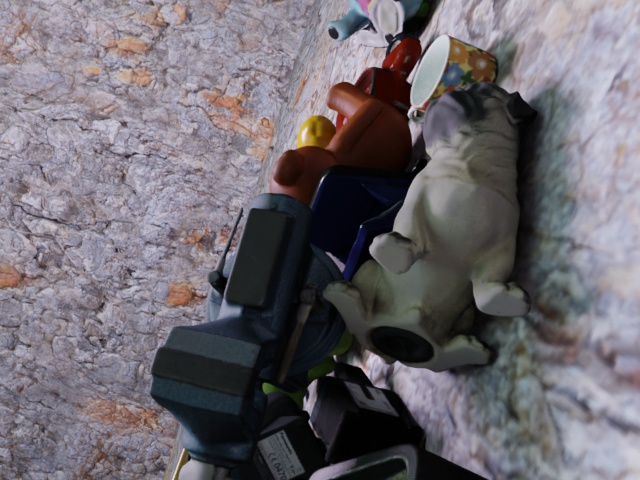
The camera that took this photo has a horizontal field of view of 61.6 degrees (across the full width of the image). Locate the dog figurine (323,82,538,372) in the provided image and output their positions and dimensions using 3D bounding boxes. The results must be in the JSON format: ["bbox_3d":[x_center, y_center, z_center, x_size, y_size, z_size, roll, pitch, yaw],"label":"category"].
[{"bbox_3d":[0.094,-0.011,0.419,0.172,0.121,0.190,-51,11,51],"label":"dog figurine"}]

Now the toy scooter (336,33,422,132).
[{"bbox_3d":[0.078,-0.171,0.705,0.135,0.075,0.183,-88,25,-45],"label":"toy scooter"}]

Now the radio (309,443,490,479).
[{"bbox_3d":[0.025,0.242,0.296,0.131,0.073,0.229,-39,26,49],"label":"radio"}]

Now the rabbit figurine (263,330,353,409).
[{"bbox_3d":[-0.045,0.152,0.664,0.159,0.121,0.170,111,-178,-76],"label":"rabbit figurine"}]

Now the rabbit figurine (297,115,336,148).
[{"bbox_3d":[0.004,-0.102,0.824,0.162,0.122,0.173,-39,-50,-73],"label":"rabbit figurine"}]

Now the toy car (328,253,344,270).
[{"bbox_3d":[-0.001,-0.002,0.705,0.202,0.053,0.089,52,127,25],"label":"toy car"}]

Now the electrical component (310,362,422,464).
[{"bbox_3d":[0.032,0.152,0.475,0.119,0.075,0.047,-150,78,-73],"label":"electrical component"}]

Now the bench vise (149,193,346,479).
[{"bbox_3d":[-0.039,0.090,0.436,0.240,0.129,0.223,67,-157,-67],"label":"bench vise"}]

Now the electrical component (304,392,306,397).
[{"bbox_3d":[-0.028,0.189,0.791,0.094,0.021,0.063,-122,49,-73],"label":"electrical component"}]

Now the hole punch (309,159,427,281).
[{"bbox_3d":[0.053,-0.002,0.506,0.092,0.116,0.142,-115,33,-43],"label":"hole punch"}]

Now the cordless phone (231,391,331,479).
[{"bbox_3d":[-0.031,0.220,0.555,0.146,0.089,0.184,62,179,0],"label":"cordless phone"}]

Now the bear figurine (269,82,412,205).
[{"bbox_3d":[0.006,-0.086,0.597,0.132,0.196,0.120,32,141,41],"label":"bear figurine"}]

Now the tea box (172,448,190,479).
[{"bbox_3d":[-0.140,0.279,0.661,0.170,0.068,0.098,-75,5,-47],"label":"tea box"}]

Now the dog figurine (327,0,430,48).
[{"bbox_3d":[0.107,-0.396,0.803,0.219,0.192,0.108,-53,-35,-24],"label":"dog figurine"}]
